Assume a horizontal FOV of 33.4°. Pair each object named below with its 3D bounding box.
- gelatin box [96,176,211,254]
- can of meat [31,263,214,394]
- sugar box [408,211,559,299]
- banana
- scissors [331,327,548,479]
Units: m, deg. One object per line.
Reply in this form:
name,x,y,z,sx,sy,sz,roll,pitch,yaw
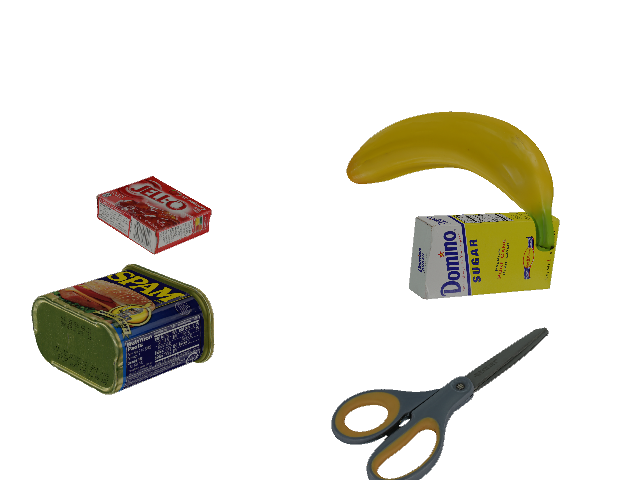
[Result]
gelatin box,-0.164,-0.027,1.046,0.089,0.030,0.073,30,36,31
can of meat,-0.139,0.061,0.747,0.102,0.057,0.083,18,25,39
sugar box,0.195,0.016,1.267,0.176,0.093,0.048,-5,20,-24
banana,0.085,-0.052,0.700,0.037,0.069,0.198,26,-1,-38
scissors,0.087,0.113,0.824,0.096,0.016,0.201,23,48,29
